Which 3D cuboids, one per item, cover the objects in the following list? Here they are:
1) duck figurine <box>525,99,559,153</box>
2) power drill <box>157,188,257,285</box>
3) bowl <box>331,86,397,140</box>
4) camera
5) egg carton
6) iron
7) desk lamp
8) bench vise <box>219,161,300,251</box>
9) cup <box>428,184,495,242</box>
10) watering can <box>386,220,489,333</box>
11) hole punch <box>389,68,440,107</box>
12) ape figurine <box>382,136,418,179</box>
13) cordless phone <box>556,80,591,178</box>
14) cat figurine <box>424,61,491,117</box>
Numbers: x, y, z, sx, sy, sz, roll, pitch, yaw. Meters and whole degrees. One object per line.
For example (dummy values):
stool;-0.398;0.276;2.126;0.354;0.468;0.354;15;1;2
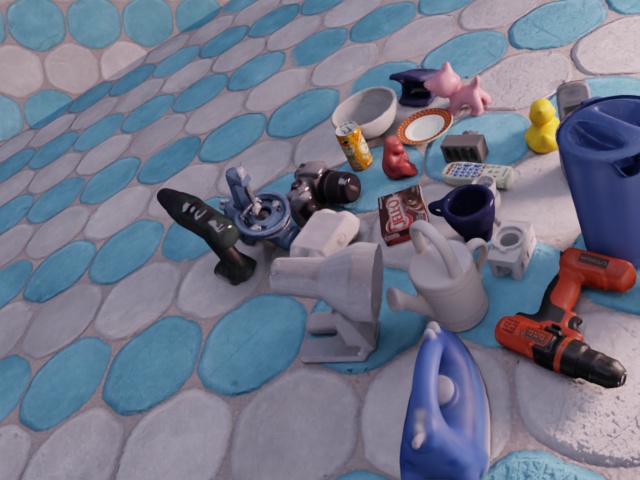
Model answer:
duck figurine;0.427;-0.226;1.097;0.077;0.086;0.104;-9;44;25
power drill;-0.228;-0.008;1.188;0.228;0.209;0.076;21;61;44
bowl;0.116;-0.292;1.378;0.167;0.075;0.167;-18;41;16
camera;0.007;-0.110;1.232;0.136;0.101;0.143;7;52;38
egg carton;0.010;0.004;1.133;0.107;0.070;0.150;9;53;39
iron;0.157;0.199;0.772;0.118;0.142;0.258;-10;43;24
desk lamp;0.025;0.100;0.906;0.202;0.214;0.118;-9;44;25
bench vise;-0.159;-0.066;1.196;0.206;0.220;0.121;-2;47;31
cup;0.253;-0.035;0.998;0.117;0.095;0.092;-1;48;32
watering can;0.181;0.052;0.871;0.100;0.195;0.173;16;58;42
hole punch;0.236;-0.388;1.390;0.108;0.091;0.101;19;60;44
ape figurine;0.161;-0.179;1.214;0.076;0.092;0.078;-5;46;29
cordless phone;0.468;-0.187;0.949;0.147;0.186;0.094;-10;43;25
cat figurine;0.303;-0.340;1.274;0.127;0.118;0.067;9;54;39
